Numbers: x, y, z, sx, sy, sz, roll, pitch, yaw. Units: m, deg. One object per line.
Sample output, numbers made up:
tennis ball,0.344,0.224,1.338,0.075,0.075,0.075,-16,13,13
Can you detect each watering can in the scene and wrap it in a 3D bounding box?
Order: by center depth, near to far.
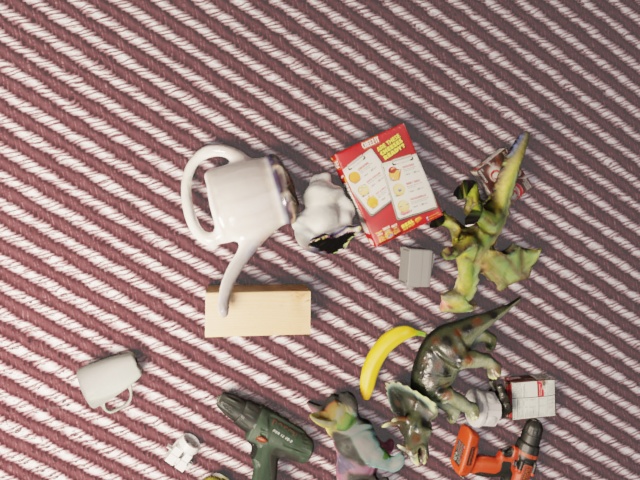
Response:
watering can,-0.148,-0.040,1.019,0.225,0.102,0.352,-16,76,-6

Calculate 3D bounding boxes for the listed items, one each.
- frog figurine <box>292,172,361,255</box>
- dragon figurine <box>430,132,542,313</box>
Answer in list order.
frog figurine,0.003,-0.054,1.076,0.137,0.120,0.162,-24,60,1
dragon figurine,0.386,-0.008,1.123,0.240,0.124,0.409,39,93,-23
